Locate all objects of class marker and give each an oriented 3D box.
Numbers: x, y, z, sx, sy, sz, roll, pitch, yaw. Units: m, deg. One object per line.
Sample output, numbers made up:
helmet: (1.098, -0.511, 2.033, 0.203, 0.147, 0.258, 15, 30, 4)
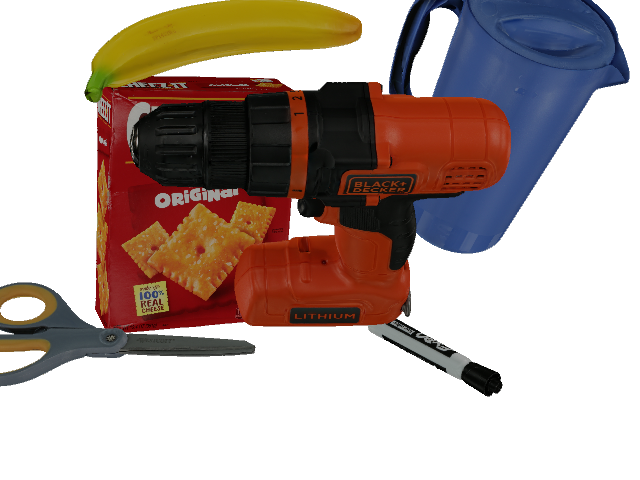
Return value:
marker: (0.084, 0.083, 0.789, 0.020, 0.020, 0.121, 0, 20, -46)

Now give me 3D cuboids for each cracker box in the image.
cracker box: (-0.110, -0.032, 0.931, 0.164, 0.214, 0.072, -3, 20, -22)

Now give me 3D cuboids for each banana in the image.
banana: (-0.071, -0.132, 0.718, 0.197, 0.070, 0.037, -19, -36, -19)

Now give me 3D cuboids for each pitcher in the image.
pitcher: (0.144, -0.108, 0.945, 0.144, 0.149, 0.243, -9, -38, -27)

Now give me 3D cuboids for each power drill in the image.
power drill: (-0.006, -0.014, 0.576, 0.184, 0.057, 0.188, 1, -27, -6)

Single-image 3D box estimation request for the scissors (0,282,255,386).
scissors: (-0.150, 0.057, 0.728, 0.201, 0.016, 0.096, -9, 44, -5)
